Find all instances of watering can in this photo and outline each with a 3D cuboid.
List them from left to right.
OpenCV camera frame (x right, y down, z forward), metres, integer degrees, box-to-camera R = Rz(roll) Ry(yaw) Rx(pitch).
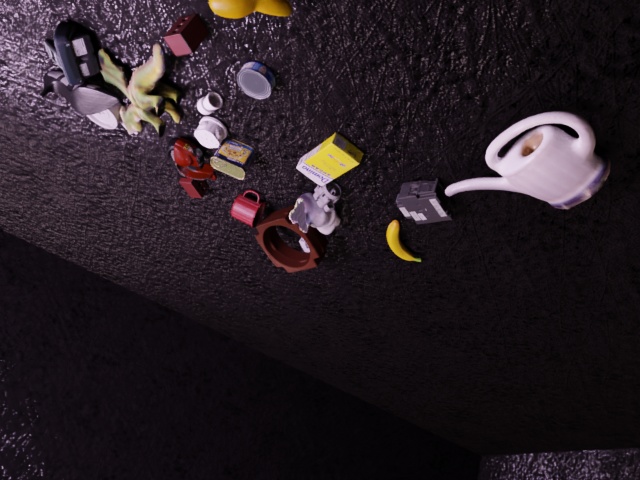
[{"bbox_3d":[0.438,-0.141,1.082,0.223,0.106,0.341,29,-31,-10],"label":"watering can"}]

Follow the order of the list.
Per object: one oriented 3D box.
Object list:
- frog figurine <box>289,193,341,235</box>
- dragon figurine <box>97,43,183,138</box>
[{"bbox_3d":[0.005,-0.076,1.515,0.159,0.122,0.137,0,4,-35],"label":"frog figurine"},{"bbox_3d":[-0.477,-0.397,1.317,0.243,0.124,0.401,30,-31,4],"label":"dragon figurine"}]
